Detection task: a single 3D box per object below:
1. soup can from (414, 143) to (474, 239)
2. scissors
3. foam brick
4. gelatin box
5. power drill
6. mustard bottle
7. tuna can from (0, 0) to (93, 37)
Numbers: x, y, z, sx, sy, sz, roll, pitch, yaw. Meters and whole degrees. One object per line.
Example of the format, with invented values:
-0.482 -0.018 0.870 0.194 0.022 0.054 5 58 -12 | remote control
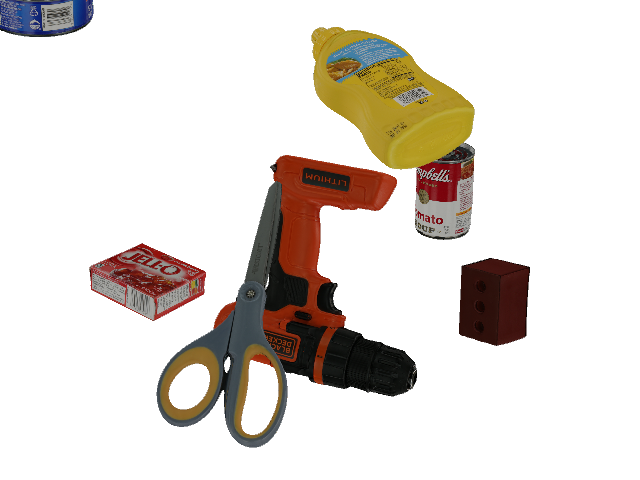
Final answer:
0.147 -0.061 1.268 0.068 0.102 0.068 0 27 0 | soup can
-0.066 0.048 0.737 0.096 0.202 0.016 -8 -32 2 | scissors
0.180 0.063 1.106 0.051 0.078 0.053 -14 20 -42 | foam brick
-0.169 0.038 1.042 0.089 0.030 0.073 22 31 30 | gelatin box
0.009 0.029 0.913 0.185 0.187 0.057 13 0 17 | power drill
0.049 -0.145 0.989 0.096 0.058 0.192 -25 51 -21 | mustard bottle
-0.223 -0.193 0.845 0.086 0.034 0.086 4 35 -3 | tuna can
